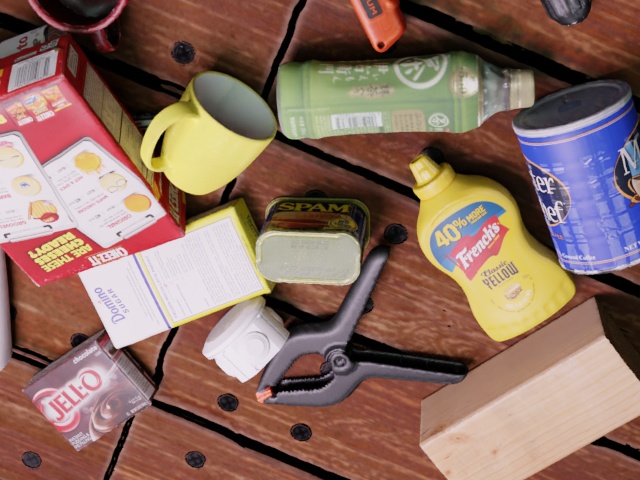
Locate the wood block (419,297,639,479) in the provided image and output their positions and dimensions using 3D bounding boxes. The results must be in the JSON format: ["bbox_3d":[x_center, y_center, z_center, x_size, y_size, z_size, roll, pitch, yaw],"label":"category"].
[{"bbox_3d":[0.206,0.158,1.032,0.206,0.090,0.090,-35,105,18],"label":"wood block"}]

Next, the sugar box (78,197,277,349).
[{"bbox_3d":[-0.139,0.033,1.045,0.176,0.048,0.093,-20,102,17],"label":"sugar box"}]

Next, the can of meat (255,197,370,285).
[{"bbox_3d":[-0.007,0.001,0.996,0.102,0.084,0.057,2,113,6],"label":"can of meat"}]

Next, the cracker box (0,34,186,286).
[{"bbox_3d":[-0.241,-0.067,0.963,0.164,0.072,0.213,-18,136,14],"label":"cracker box"}]

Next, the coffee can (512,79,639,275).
[{"bbox_3d":[0.238,-0.055,0.932,0.103,0.102,0.140,-18,110,14],"label":"coffee can"}]

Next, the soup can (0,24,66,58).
[{"bbox_3d":[-0.276,-0.151,0.974,0.102,0.068,0.068,-16,110,12],"label":"soup can"}]

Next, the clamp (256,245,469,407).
[{"bbox_3d":[0.032,0.118,1.066,0.210,0.036,0.164,-35,105,21],"label":"clamp"}]

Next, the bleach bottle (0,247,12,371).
[{"bbox_3d":[-0.365,0.010,1.057,0.102,0.068,0.251,2,111,3],"label":"bleach bottle"}]

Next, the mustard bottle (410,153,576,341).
[{"bbox_3d":[0.147,-0.002,0.990,0.096,0.058,0.191,-35,104,19],"label":"mustard bottle"}]

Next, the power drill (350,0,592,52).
[{"bbox_3d":[0.116,-0.233,0.898,0.188,0.057,0.184,-26,103,13],"label":"power drill"}]

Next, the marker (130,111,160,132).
[{"bbox_3d":[-0.187,-0.110,1.007,0.121,0.020,0.020,-3,112,8],"label":"marker"}]

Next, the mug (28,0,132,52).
[{"bbox_3d":[-0.196,-0.222,0.926,0.093,0.081,0.117,-12,110,12],"label":"mug"}]

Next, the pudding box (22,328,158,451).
[{"bbox_3d":[-0.239,0.156,1.114,0.114,0.039,0.090,-34,105,19],"label":"pudding box"}]
